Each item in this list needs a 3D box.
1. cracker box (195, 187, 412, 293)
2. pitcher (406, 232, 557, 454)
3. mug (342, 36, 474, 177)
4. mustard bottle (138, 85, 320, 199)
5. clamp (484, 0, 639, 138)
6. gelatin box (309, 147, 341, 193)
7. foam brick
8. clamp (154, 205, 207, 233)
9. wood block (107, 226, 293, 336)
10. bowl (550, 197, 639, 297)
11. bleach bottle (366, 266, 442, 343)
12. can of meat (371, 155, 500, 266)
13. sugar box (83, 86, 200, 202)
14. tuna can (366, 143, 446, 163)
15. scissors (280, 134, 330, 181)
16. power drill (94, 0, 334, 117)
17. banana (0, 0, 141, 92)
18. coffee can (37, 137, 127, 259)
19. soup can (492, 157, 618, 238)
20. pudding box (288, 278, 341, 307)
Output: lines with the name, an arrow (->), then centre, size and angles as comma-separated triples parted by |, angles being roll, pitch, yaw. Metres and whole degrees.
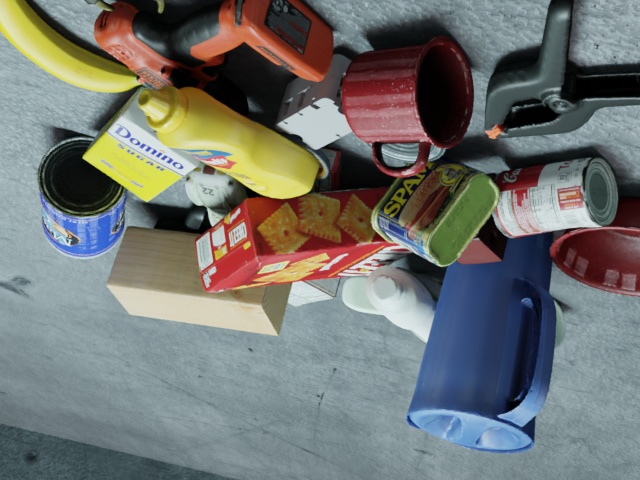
cracker box -> -0.008, 0.001, 1.154 | 0.213, 0.072, 0.164 | -5, 167, -27
pitcher -> 0.186, 0.095, 1.135 | 0.149, 0.242, 0.145 | 6, 155, 21
mug -> 0.072, -0.111, 0.908 | 0.082, 0.117, 0.093 | 2, 177, 39
mustard bottle -> -0.092, -0.094, 0.981 | 0.096, 0.058, 0.191 | 15, 173, 42
clamp -> 0.212, -0.125, 0.882 | 0.164, 0.036, 0.210 | 21, 159, -15
gelatin box -> -0.022, -0.076, 1.146 | 0.089, 0.030, 0.073 | 13, 155, 7
foam brick -> 0.162, -0.021, 1.098 | 0.051, 0.078, 0.053 | -2, 152, 38
clamp -> -0.153, -0.002, 1.388 | 0.120, 0.039, 0.172 | 35, 153, -28
wood block -> -0.148, 0.050, 1.342 | 0.206, 0.090, 0.091 | 6, 152, 16
bowl -> 0.318, 0.001, 1.081 | 0.162, 0.055, 0.162 | 13, 157, 5
bleach bottle -> 0.102, 0.069, 1.238 | 0.103, 0.068, 0.250 | 41, -176, 22
can of meat -> 0.113, -0.032, 1.038 | 0.057, 0.102, 0.084 | 41, 173, -40
sugar box -> -0.188, -0.098, 1.143 | 0.093, 0.048, 0.176 | 35, 160, -15
tuna can -> 0.081, -0.108, 1.006 | 0.086, 0.033, 0.086 | 13, 157, 5
scissors -> -0.087, -0.097, 1.101 | 0.202, 0.016, 0.096 | 21, 136, 2
power drill -> -0.082, -0.162, 0.952 | 0.188, 0.057, 0.184 | -7, 154, 39
banana -> -0.252, -0.191, 1.025 | 0.197, 0.037, 0.070 | 28, 124, -35
coffee can -> -0.284, -0.048, 1.279 | 0.102, 0.102, 0.140 | 17, 157, -5
soup can -> 0.225, -0.040, 1.027 | 0.102, 0.068, 0.068 | -7, 148, 42
pudding box -> -0.043, 0.048, 1.432 | 0.113, 0.039, 0.090 | 27, 153, -32
